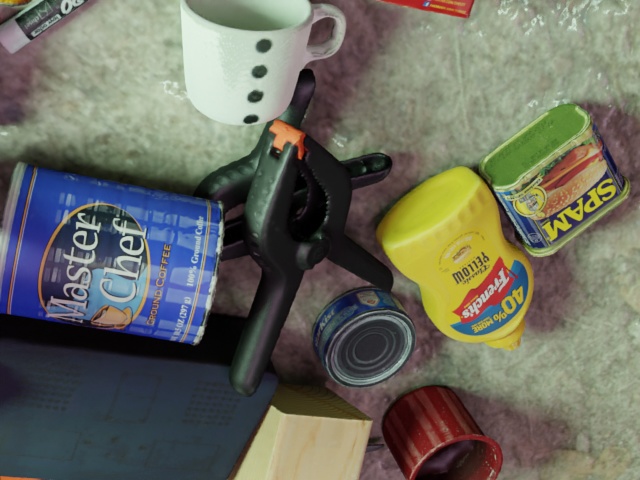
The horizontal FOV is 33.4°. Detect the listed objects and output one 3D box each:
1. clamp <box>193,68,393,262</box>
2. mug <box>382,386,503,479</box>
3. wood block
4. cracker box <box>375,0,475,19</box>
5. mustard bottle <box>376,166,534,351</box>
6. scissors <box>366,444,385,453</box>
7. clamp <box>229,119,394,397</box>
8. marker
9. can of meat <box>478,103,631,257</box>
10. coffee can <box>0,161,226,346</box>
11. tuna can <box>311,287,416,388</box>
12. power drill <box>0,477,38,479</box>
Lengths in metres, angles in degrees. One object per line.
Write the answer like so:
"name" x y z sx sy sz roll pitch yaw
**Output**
"clamp" -0.029 -0.037 0.799 0.120 0.039 0.172 35 110 -32
"mug" 0.115 0.194 0.985 0.093 0.081 0.117 -43 127 9
"wood block" -0.035 0.232 0.902 0.090 0.091 0.206 10 97 -29
"cracker box" 0.049 -0.260 0.662 0.164 0.072 0.214 5 119 -26
"mustard bottle" 0.128 0.032 0.897 0.096 0.058 0.191 -37 129 -1
"scissors" -0.044 0.216 0.977 0.201 0.016 0.096 10 119 -27
"clamp" -0.005 0.001 0.781 0.164 0.036 0.210 -30 135 -34
"marker" -0.152 -0.160 0.678 0.121 0.020 0.020 -34 128 2
"can of meat" 0.190 -0.051 0.870 0.102 0.057 0.084 -37 125 3
"coffee can" -0.144 0.010 0.723 0.140 0.103 0.103 11 118 -13
"tuna can" 0.038 0.084 0.911 0.086 0.034 0.086 -11 125 -16
"power drill" -0.216 0.261 0.908 0.184 0.057 0.187 -32 128 0
